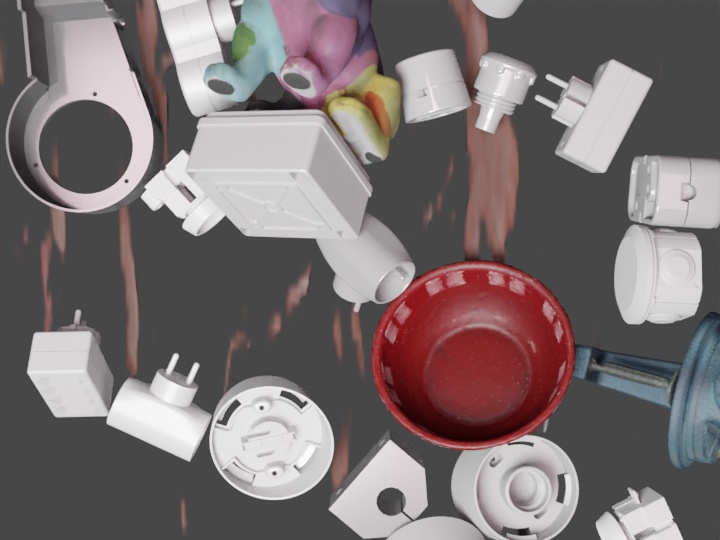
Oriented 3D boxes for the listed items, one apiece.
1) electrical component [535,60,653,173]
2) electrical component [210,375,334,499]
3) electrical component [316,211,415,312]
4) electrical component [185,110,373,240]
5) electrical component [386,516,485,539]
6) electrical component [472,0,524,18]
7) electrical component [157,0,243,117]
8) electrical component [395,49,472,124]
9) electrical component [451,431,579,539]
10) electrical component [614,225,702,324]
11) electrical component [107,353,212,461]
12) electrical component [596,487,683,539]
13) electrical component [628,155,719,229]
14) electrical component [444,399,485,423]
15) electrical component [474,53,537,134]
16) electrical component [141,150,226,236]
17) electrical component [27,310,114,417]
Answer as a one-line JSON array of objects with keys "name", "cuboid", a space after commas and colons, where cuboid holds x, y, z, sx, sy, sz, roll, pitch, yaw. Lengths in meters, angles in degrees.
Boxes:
[{"name": "electrical component", "cuboid": [0.180, -0.132, 0.873, 0.076, 0.047, 0.083, 27, 95, -1]}, {"name": "electrical component", "cuboid": [-0.075, 0.137, 0.893, 0.099, 0.064, 0.099, -2, 102, -10]}, {"name": "electrical component", "cuboid": [0.000, 0.000, 0.885, 0.077, 0.043, 0.079, 45, 137, 29]}, {"name": "electrical component", "cuboid": [-0.061, -0.072, 0.835, 0.109, 0.108, 0.056, 3, 65, 25]}, {"name": "electrical component", "cuboid": [0.063, 0.261, 0.899, 0.099, 0.064, 0.099, -6, 135, -7]}, {"name": "electrical component", "cuboid": [0.130, -0.251, 0.854, 0.044, 0.077, 0.079, 38, 58, 0]}, {"name": "electrical component", "cuboid": [-0.118, -0.200, 0.870, 0.074, 0.052, 0.138, -16, 95, 2]}, {"name": "electrical component", "cuboid": [0.058, -0.149, 0.871, 0.055, 0.055, 0.047, -15, 91, 3]}, {"name": "electrical component", "cuboid": [0.132, 0.183, 0.908, 0.099, 0.064, 0.099, 1, 86, -9]}, {"name": "electrical component", "cuboid": [0.240, 0.004, 0.869, 0.051, 0.080, 0.080, 3, 96, -3]}, {"name": "electrical component", "cuboid": [-0.161, 0.109, 0.905, 0.077, 0.043, 0.079, 25, 95, -1]}, {"name": "electrical component", "cuboid": [0.234, 0.218, 0.907, 0.055, 0.048, 0.066, -26, 95, -4]}, {"name": "electrical component", "cuboid": [0.254, -0.062, 0.854, 0.059, 0.095, 0.053, 3, 96, 1]}, {"name": "electrical component", "cuboid": [0.104, 0.120, 0.902, 0.078, 0.040, 0.040, -17, 95, 3]}, {"name": "electrical component", "cuboid": [0.113, -0.143, 0.876, 0.048, 0.048, 0.062, 20, 103, -1]}, {"name": "electrical component", "cuboid": [-0.139, -0.062, 0.888, 0.066, 0.048, 0.055, -43, 86, 5]}, {"name": "electrical component", "cuboid": [-0.236, 0.070, 0.893, 0.047, 0.083, 0.075, -1, 57, 1]}]
